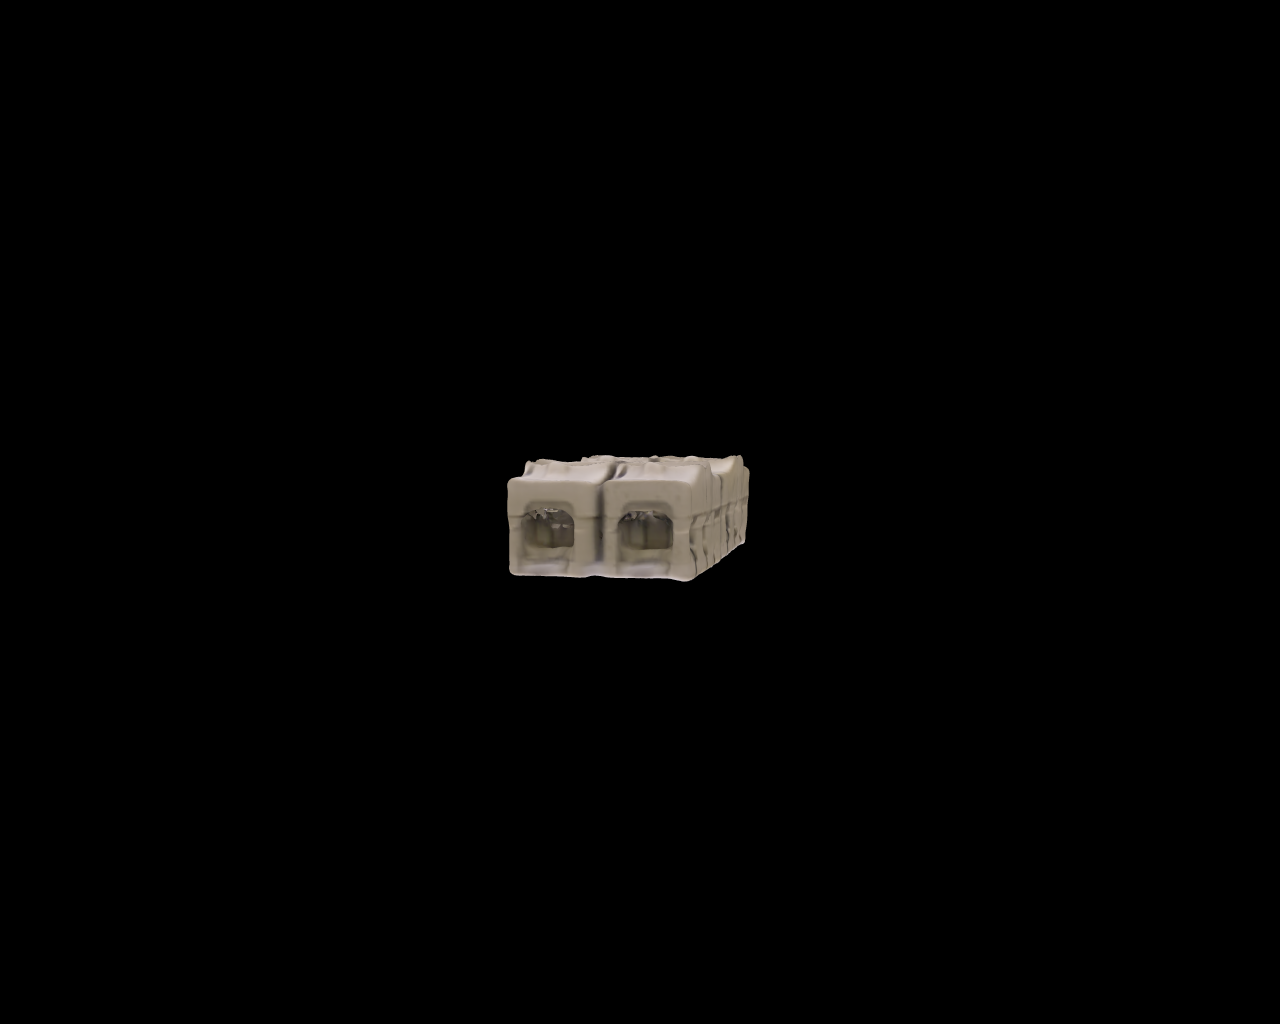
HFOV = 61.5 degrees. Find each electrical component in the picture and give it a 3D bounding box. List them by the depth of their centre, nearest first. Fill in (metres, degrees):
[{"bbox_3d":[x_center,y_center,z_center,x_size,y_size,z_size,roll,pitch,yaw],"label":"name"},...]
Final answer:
[{"bbox_3d":[0.001,-0.003,0.650,0.105,0.060,0.186,1,5,15],"label":"electrical component"}]
